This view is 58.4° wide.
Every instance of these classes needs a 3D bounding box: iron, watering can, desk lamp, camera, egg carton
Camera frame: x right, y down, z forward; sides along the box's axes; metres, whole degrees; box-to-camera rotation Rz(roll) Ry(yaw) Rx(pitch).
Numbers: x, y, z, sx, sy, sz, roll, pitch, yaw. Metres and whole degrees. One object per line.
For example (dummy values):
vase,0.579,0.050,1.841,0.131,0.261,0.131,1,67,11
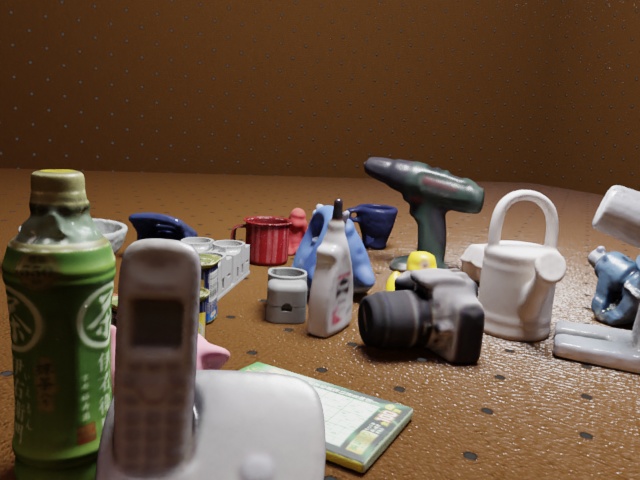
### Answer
iron,0.009,0.003,0.956,0.119,0.141,0.257,0,12,-15
watering can,0.274,0.031,0.768,0.101,0.194,0.172,-2,13,-25
desk lamp,0.399,0.047,0.680,0.202,0.213,0.118,8,12,21
camera,0.114,0.082,0.703,0.137,0.101,0.143,0,12,-16
egg carton,0.321,0.050,1.002,0.107,0.069,0.150,0,12,-19

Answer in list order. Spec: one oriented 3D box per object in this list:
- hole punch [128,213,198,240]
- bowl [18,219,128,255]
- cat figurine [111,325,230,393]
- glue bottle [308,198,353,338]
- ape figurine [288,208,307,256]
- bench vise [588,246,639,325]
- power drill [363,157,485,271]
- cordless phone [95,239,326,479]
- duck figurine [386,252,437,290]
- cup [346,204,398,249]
hole punch,-0.290,-0.010,1.058,0.108,0.091,0.101,6,12,11
bowl,-0.407,0.012,0.951,0.167,0.075,0.167,3,11,0
cat figurine,-0.135,0.106,0.464,0.127,0.118,0.067,11,14,34
glue bottle,0.017,0.033,0.733,0.037,0.173,0.078,9,13,25
ape figurine,-0.050,-0.020,1.177,0.078,0.092,0.076,2,12,-8
bench vise,0.461,0.026,0.788,0.122,0.220,0.206,-7,16,-43
power drill,0.187,-0.045,1.081,0.229,0.208,0.076,7,12,14
cordless phone,-0.068,0.093,0.376,0.147,0.185,0.094,2,12,-9
duck figurine,0.147,0.059,0.866,0.078,0.086,0.104,-6,15,-40
cup,0.110,-0.028,1.259,0.118,0.095,0.091,0,12,-19
